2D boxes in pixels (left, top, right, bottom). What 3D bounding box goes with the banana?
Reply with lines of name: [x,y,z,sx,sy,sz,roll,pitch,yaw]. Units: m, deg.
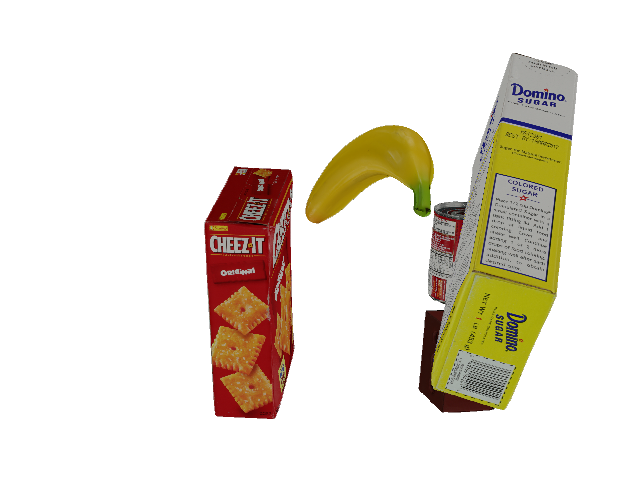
banana: [0.036,-0.051,0.801,0.037,0.069,0.198,27,-11,-19]

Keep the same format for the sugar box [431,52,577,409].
sugar box: [0.099,-0.010,0.560,0.048,0.176,0.093,17,-43,5]

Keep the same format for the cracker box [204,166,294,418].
cracker box: [-0.068,0.050,1.100,0.072,0.214,0.164,2,23,5]

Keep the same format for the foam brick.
foam brick: [0.121,0.103,0.925,0.051,0.078,0.053,-3,17,-20]

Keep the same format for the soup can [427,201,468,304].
soup can: [0.154,0.015,1.172,0.068,0.102,0.068,3,16,-1]
